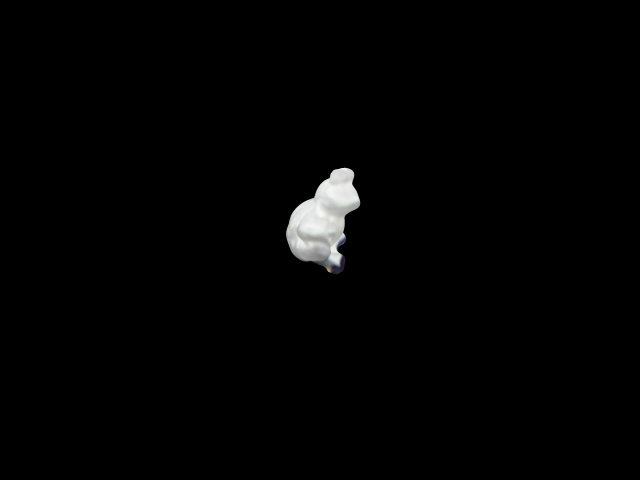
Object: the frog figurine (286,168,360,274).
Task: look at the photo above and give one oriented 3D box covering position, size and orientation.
[{"bbox_3d":[0.003,-0.043,0.850,0.123,0.155,0.140,14,41,17],"label":"frog figurine"}]
